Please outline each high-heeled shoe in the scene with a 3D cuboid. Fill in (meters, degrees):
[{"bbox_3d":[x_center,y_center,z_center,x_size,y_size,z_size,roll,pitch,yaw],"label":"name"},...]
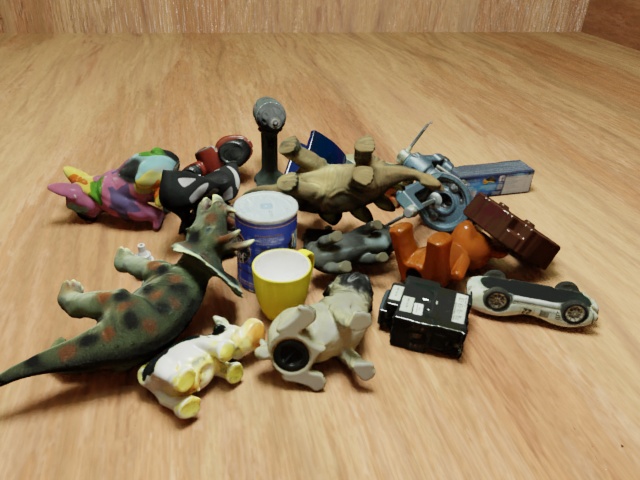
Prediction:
[{"bbox_3d":[-0.219,-0.121,0.993,0.086,0.145,0.249,3,40,14],"label":"high-heeled shoe"}]

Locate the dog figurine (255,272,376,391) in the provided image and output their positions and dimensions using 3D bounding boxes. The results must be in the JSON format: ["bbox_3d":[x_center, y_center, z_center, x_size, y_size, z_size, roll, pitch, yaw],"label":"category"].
[{"bbox_3d":[-0.001,0.114,0.780,0.172,0.121,0.191,5,18,-3],"label":"dog figurine"}]

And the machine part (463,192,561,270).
[{"bbox_3d":[0.345,-0.020,0.968,0.179,0.056,0.179,31,15,-10],"label":"machine part"}]

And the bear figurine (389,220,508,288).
[{"bbox_3d":[0.226,0.011,0.918,0.196,0.131,0.120,-27,31,-29],"label":"bear figurine"}]

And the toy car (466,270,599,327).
[{"bbox_3d":[0.337,0.095,0.858,0.202,0.056,0.073,9,26,8],"label":"toy car"}]

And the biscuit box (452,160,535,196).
[{"bbox_3d":[0.384,-0.138,1.231,0.203,0.059,0.063,-6,34,-15],"label":"biscuit box"}]

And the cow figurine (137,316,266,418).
[{"bbox_3d":[-0.153,0.154,0.716,0.098,0.068,0.167,11,29,36],"label":"cow figurine"}]

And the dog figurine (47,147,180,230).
[{"bbox_3d":[-0.393,-0.109,1.026,0.219,0.191,0.108,14,37,-10],"label":"dog figurine"}]

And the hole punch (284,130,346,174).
[{"bbox_3d":[-0.002,-0.150,1.107,0.116,0.092,0.142,22,69,-16],"label":"hole punch"}]

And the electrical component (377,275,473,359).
[{"bbox_3d":[0.158,0.112,0.813,0.134,0.058,0.115,13,31,16],"label":"electrical component"}]

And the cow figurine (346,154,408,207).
[{"bbox_3d":[0.123,-0.154,1.215,0.195,0.085,0.127,21,42,31],"label":"cow figurine"}]

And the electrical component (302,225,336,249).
[{"bbox_3d":[-0.002,-0.003,1.018,0.063,0.021,0.094,4,30,4],"label":"electrical component"}]

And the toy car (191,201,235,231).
[{"bbox_3d":[-0.179,-0.051,1.057,0.202,0.053,0.089,26,35,34],"label":"toy car"}]

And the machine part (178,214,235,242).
[{"bbox_3d":[-0.211,-0.005,0.996,0.084,0.039,0.139,-29,45,-29],"label":"machine part"}]

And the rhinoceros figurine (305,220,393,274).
[{"bbox_3d":[0.066,0.015,0.925,0.190,0.073,0.112,-15,-6,-35],"label":"rhinoceros figurine"}]

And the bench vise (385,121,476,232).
[{"bbox_3d":[0.214,-0.100,1.061,0.240,0.129,0.223,-26,76,-48],"label":"bench vise"}]

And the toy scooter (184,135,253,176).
[{"bbox_3d":[-0.232,-0.191,1.234,0.184,0.075,0.135,-24,18,11],"label":"toy scooter"}]

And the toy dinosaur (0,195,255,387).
[{"bbox_3d":[-0.241,0.098,0.737,0.192,0.131,0.405,6,39,29],"label":"toy dinosaur"}]

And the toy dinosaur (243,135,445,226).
[{"bbox_3d":[0.004,-0.093,0.966,0.472,0.198,0.105,5,70,34],"label":"toy dinosaur"}]

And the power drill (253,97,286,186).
[{"bbox_3d":[-0.110,-0.202,1.163,0.086,0.207,0.232,-9,31,-7],"label":"power drill"}]
